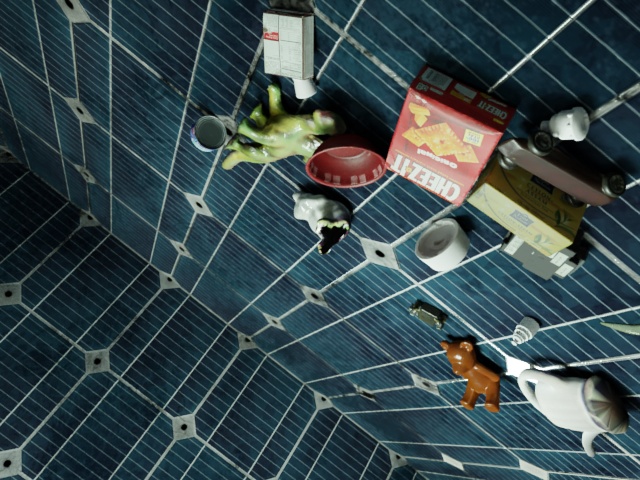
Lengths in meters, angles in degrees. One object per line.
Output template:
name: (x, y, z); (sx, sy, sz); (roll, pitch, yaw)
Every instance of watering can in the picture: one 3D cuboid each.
watering can: (0.643, 0.426, 1.257); (0.345, 0.106, 0.222); (44, 151, -12)

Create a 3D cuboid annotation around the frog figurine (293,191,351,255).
frog figurine: (0.004, -0.064, 1.280); (0.163, 0.122, 0.134); (61, -178, 42)

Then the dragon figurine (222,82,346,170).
dragon figurine: (-0.071, -0.196, 1.143); (0.242, 0.124, 0.404); (33, 153, -10)
